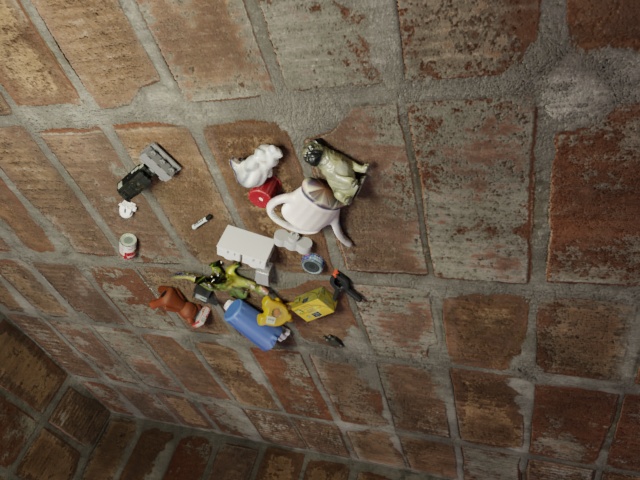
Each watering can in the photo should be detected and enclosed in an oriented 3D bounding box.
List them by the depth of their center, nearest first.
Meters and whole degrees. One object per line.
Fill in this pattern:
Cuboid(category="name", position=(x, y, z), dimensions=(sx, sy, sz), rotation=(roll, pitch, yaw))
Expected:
Cuboid(category="watering can", position=(0.005, -0.083, 1.649), dimensions=(0.346, 0.106, 0.220), rotation=(19, 138, -25))

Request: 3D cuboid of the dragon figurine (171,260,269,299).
Cuboid(category="dragon figurine", position=(-0.395, 0.193, 2.131), dimensions=(0.409, 0.125, 0.238), rotation=(-2, 143, 27))

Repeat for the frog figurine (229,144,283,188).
Cuboid(category="frog figurine", position=(-0.179, -0.224, 1.559), dimensions=(0.159, 0.124, 0.136), rotation=(-9, 165, 19))
